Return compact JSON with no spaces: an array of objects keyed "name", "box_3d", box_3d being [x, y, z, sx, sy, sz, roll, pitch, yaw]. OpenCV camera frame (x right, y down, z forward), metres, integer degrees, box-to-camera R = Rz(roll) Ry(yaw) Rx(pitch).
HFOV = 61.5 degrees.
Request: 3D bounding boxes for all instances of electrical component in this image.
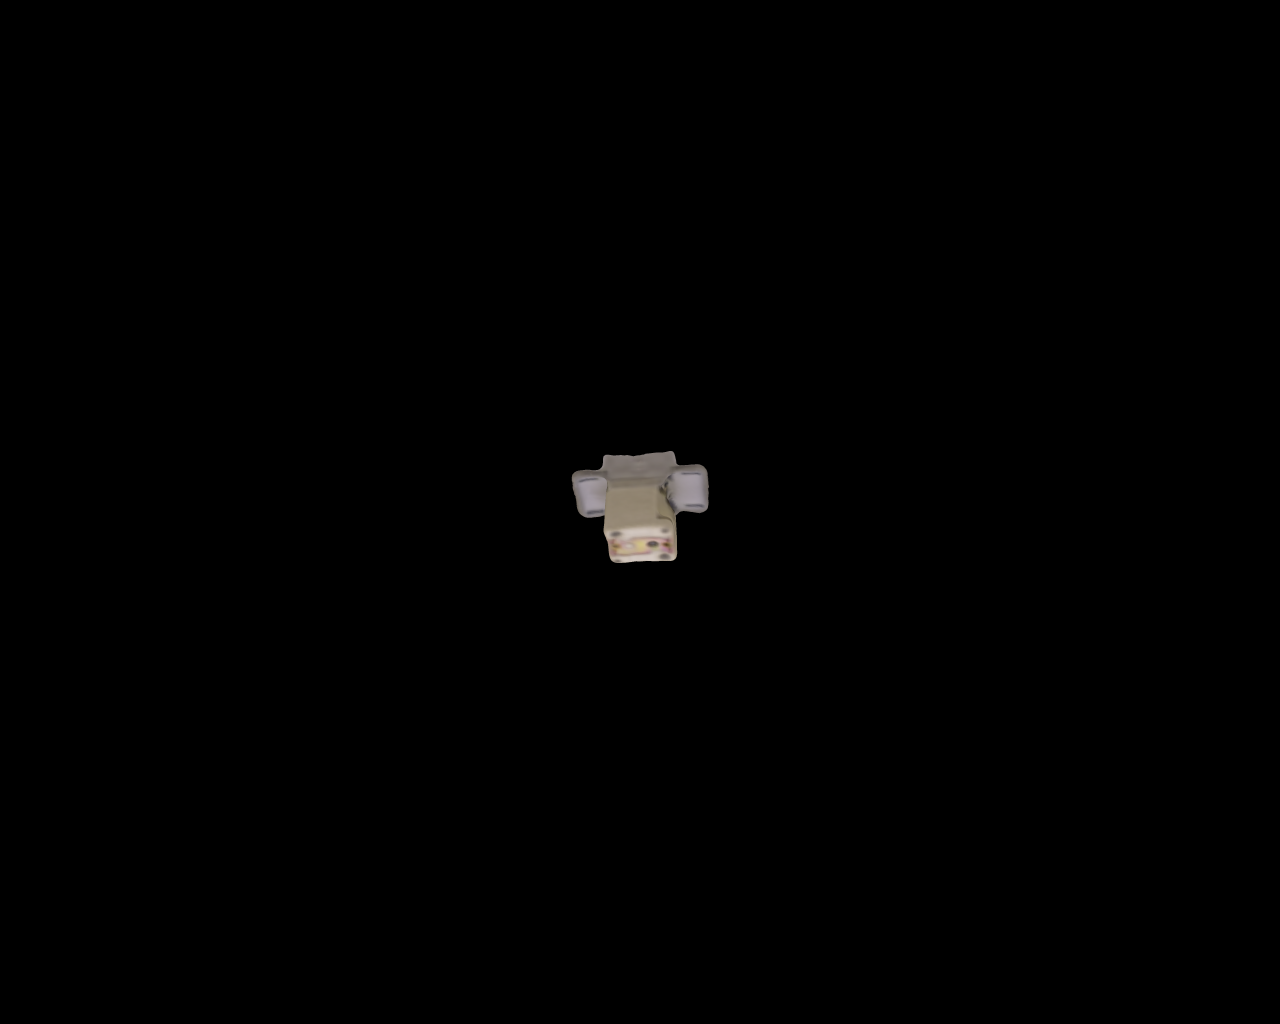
[{"name":"electrical component","box_3d":[0.001,-0.003,0.650,0.081,0.064,0.042,-4,-39,5]}]
